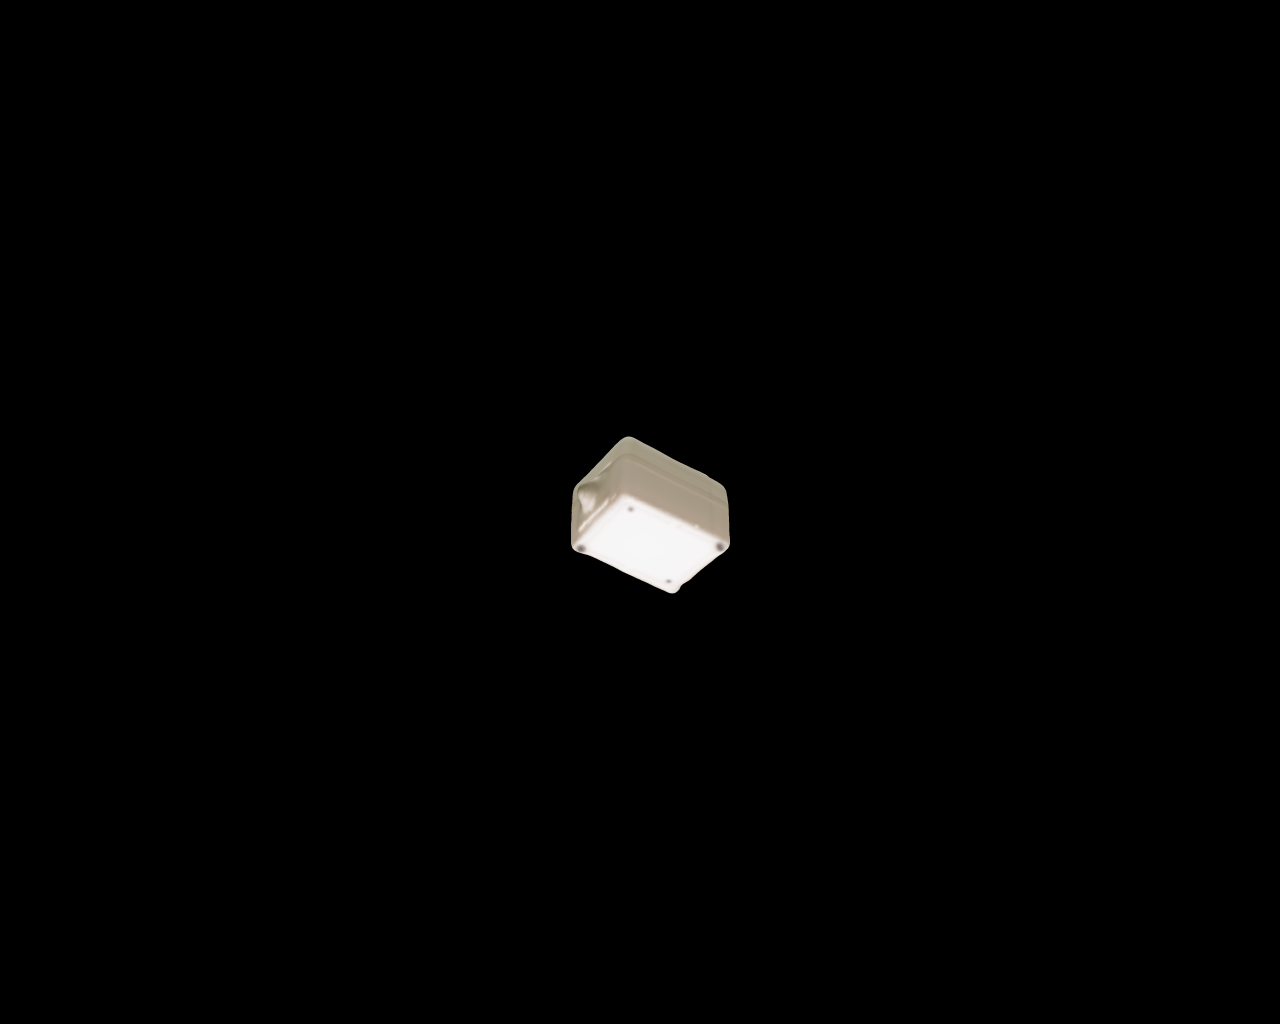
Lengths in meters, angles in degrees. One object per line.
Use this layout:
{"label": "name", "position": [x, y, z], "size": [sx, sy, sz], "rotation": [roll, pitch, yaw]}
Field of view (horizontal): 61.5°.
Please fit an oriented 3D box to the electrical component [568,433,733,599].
{"label": "electrical component", "position": [0.001, -0.003, 0.650], "size": [0.096, 0.061, 0.061], "rotation": [26, -49, -25]}
